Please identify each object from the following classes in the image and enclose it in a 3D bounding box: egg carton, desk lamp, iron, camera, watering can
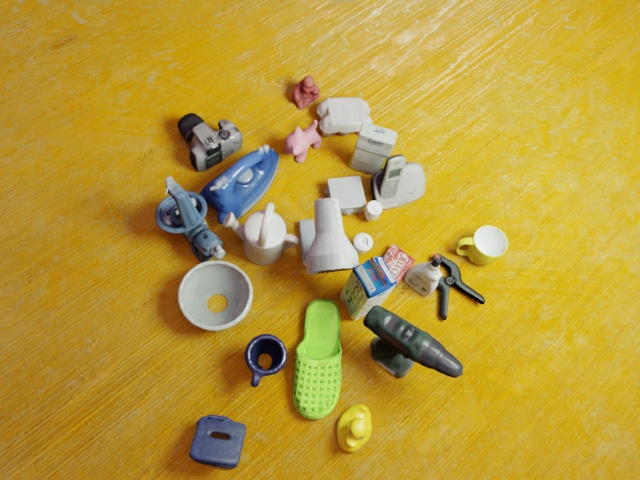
[{"bbox_3d":[0.067,-0.336,1.564,0.150,0.069,0.107,-5,68,-11],"label":"egg carton"},{"bbox_3d":[0.012,0.005,1.335,0.118,0.213,0.203,-5,68,-10],"label":"desk lamp"},{"bbox_3d":[-0.186,-0.166,1.416,0.118,0.141,0.259,40,68,9],"label":"iron"},{"bbox_3d":[-0.290,-0.272,1.467,0.143,0.101,0.136,-34,76,-20],"label":"camera"},{"bbox_3d":[-0.136,-0.019,1.334,0.173,0.194,0.101,-6,68,-11],"label":"watering can"}]

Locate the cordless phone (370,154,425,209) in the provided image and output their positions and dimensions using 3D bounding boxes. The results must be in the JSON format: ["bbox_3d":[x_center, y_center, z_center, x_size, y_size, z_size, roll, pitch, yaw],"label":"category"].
[{"bbox_3d":[0.209,-0.162,1.450,0.148,0.185,0.094,-19,71,-15],"label":"cordless phone"}]

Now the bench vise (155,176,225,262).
[{"bbox_3d":[-0.288,-0.054,1.311,0.207,0.219,0.121,29,66,4],"label":"bench vise"}]

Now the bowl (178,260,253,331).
[{"bbox_3d":[-0.239,0.136,1.319,0.167,0.074,0.167,3,67,-7],"label":"bowl"}]

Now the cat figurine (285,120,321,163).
[{"bbox_3d":[-0.047,-0.262,1.490,0.067,0.117,0.128,38,67,8],"label":"cat figurine"}]

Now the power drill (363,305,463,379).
[{"bbox_3d":[0.190,0.240,1.267,0.229,0.208,0.076,35,67,7],"label":"power drill"}]

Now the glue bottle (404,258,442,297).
[{"bbox_3d":[0.256,0.079,1.363,0.078,0.173,0.037,41,68,9],"label":"glue bottle"}]

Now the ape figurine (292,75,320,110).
[{"bbox_3d":[-0.037,-0.414,1.569,0.078,0.092,0.076,1,67,-8],"label":"ape figurine"}]

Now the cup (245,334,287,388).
[{"bbox_3d":[-0.125,0.275,1.267,0.091,0.095,0.118,20,66,1],"label":"cup"}]

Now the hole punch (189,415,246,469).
[{"bbox_3d":[-0.213,0.419,1.196,0.108,0.091,0.101,11,66,-4],"label":"hole punch"}]

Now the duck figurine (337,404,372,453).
[{"bbox_3d":[0.080,0.408,1.248,0.077,0.086,0.105,24,66,2],"label":"duck figurine"}]
